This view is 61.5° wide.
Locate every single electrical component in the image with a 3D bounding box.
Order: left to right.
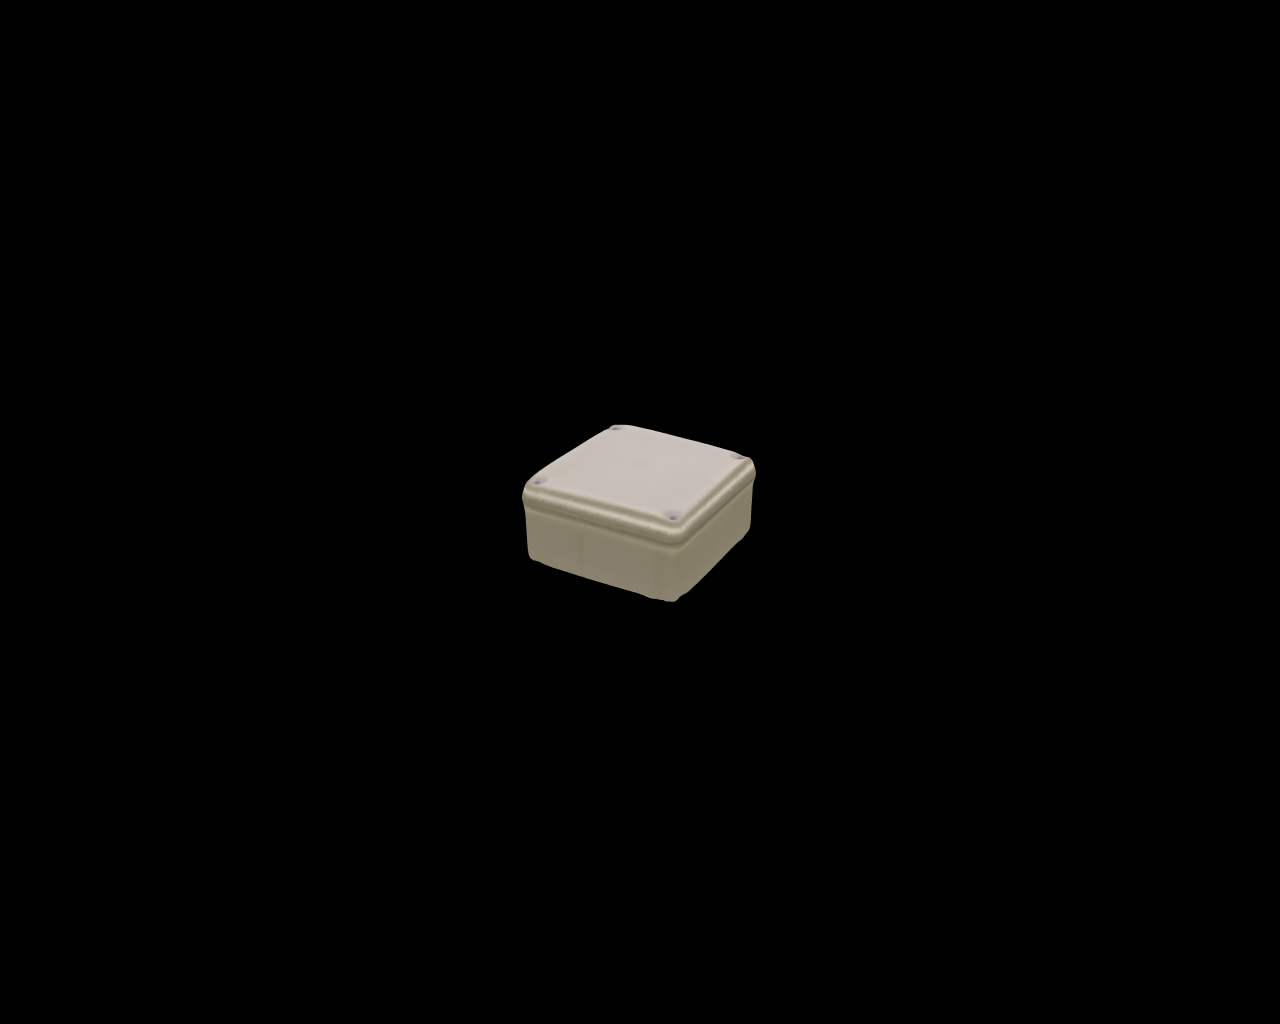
[{"bbox_3d":[0.001,-0.003,0.650,0.109,0.056,0.109,16,32,27],"label":"electrical component"}]
